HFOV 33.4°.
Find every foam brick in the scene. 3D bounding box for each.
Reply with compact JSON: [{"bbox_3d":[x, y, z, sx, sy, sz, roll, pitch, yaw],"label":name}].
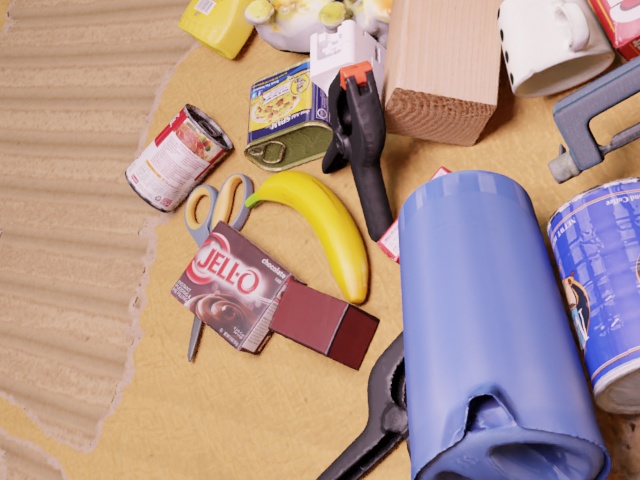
[{"bbox_3d":[0.003,0.076,0.962,0.078,0.052,0.051,20,83,42],"label":"foam brick"}]

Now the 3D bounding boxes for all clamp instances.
[{"bbox_3d":[0.037,-0.079,0.955,0.039,0.171,0.120,-27,59,-17],"label":"clamp"},{"bbox_3d":[0.078,0.159,0.875,0.165,0.036,0.210,17,80,41],"label":"clamp"}]

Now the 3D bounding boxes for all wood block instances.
[{"bbox_3d":[0.112,-0.200,0.957,0.090,0.090,0.206,9,70,-4],"label":"wood block"}]

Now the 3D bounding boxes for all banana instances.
[{"bbox_3d":[-0.003,-0.017,1.024,0.198,0.037,0.070,43,121,43],"label":"banana"}]

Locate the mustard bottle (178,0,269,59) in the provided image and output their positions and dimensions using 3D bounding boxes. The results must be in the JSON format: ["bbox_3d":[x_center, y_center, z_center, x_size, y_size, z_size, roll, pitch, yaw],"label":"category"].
[{"bbox_3d":[-0.078,-0.300,1.194,0.191,0.058,0.096,-57,41,3],"label":"mustard bottle"}]

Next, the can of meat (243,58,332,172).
[{"bbox_3d":[-0.026,-0.127,1.076,0.102,0.057,0.084,-17,58,31],"label":"can of meat"}]

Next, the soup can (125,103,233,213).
[{"bbox_3d":[-0.152,-0.087,1.149,0.102,0.068,0.068,-45,49,13],"label":"soup can"}]

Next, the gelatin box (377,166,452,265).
[{"bbox_3d":[0.102,-0.010,0.910,0.089,0.073,0.030,-51,48,7],"label":"gelatin box"}]

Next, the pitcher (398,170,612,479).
[{"bbox_3d":[0.124,0.076,0.786,0.149,0.144,0.243,126,150,-44],"label":"pitcher"}]

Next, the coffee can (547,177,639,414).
[{"bbox_3d":[0.230,0.041,0.766,0.103,0.102,0.140,-26,56,27],"label":"coffee can"}]

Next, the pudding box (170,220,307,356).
[{"bbox_3d":[-0.081,0.046,1.042,0.114,0.039,0.090,35,92,32],"label":"pudding box"}]

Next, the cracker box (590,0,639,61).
[{"bbox_3d":[0.301,-0.267,0.847,0.214,0.072,0.164,-30,71,23],"label":"cracker box"}]

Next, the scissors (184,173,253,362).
[{"bbox_3d":[-0.127,0.022,1.114,0.096,0.016,0.201,15,80,43],"label":"scissors"}]
